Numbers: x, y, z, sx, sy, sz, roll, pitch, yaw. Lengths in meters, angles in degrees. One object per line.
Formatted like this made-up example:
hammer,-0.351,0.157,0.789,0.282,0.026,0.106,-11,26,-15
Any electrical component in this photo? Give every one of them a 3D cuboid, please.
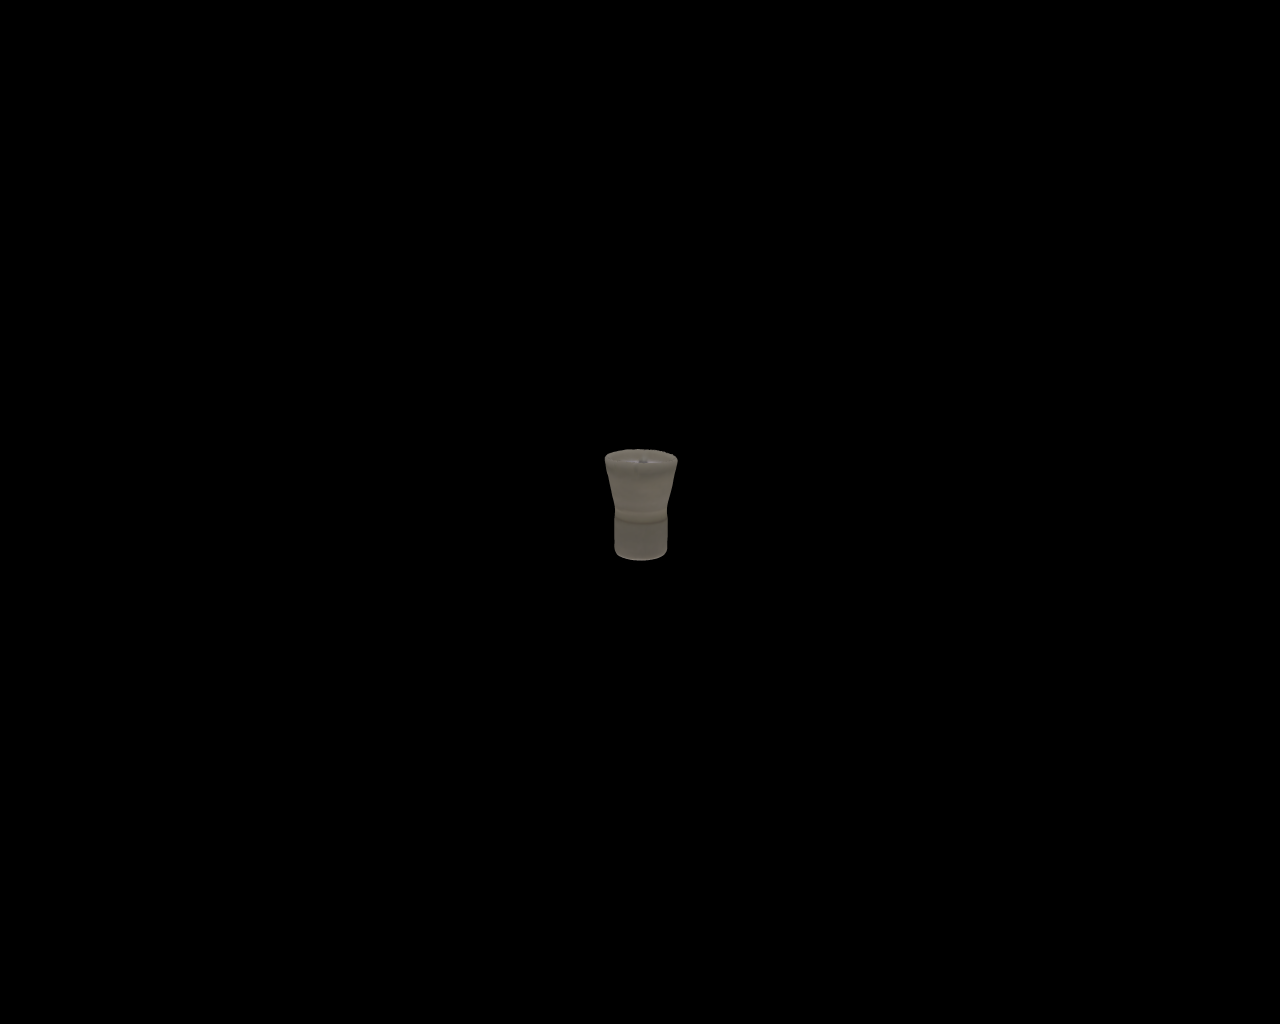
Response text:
electrical component,0.001,-0.003,0.650,0.044,0.065,0.044,0,15,0
